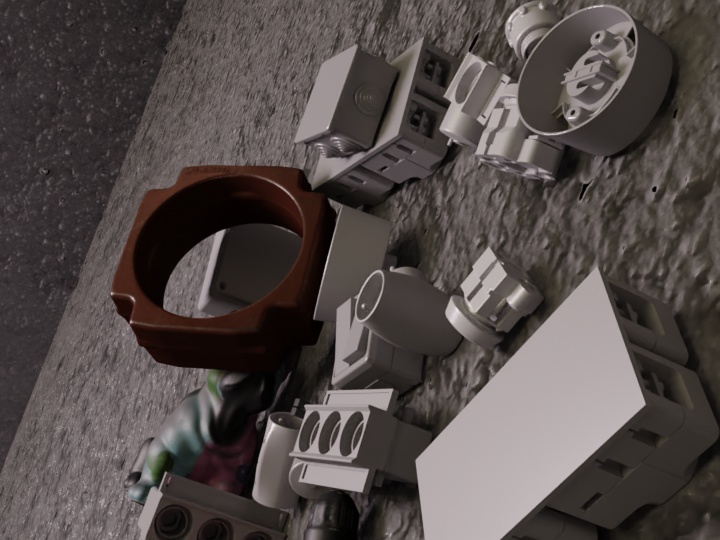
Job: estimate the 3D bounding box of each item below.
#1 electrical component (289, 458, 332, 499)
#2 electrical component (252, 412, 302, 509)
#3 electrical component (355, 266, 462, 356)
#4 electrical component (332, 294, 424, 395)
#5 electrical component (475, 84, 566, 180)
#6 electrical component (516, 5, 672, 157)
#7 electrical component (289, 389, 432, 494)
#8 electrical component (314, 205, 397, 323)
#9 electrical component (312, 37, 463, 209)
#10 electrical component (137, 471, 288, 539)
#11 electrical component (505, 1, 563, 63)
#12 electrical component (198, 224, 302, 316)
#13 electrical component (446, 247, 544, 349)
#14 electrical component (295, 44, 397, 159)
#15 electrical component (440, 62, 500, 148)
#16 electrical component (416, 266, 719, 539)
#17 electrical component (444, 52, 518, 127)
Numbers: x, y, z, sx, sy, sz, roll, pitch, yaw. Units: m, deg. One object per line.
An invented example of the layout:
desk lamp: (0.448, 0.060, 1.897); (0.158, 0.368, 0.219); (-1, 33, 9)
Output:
electrical component: (-0.036, 0.165, 0.936); (0.040, 0.040, 0.078); (-56, 6, 25)
electrical component: (-0.068, 0.169, 0.994); (0.079, 0.043, 0.077); (-71, -6, -78)
electrical component: (0.038, 0.024, 0.853); (0.043, 0.077, 0.079); (-55, 23, 27)
electrical component: (0.016, 0.053, 0.898); (0.062, 0.061, 0.096); (-40, 34, 49)
electrical component: (0.126, -0.104, 0.807); (0.078, 0.058, 0.057); (17, 87, 69)
electrical component: (0.162, -0.129, 0.737); (0.099, 0.064, 0.099); (-50, 27, 37)
electrical component: (0.001, 0.137, 0.845); (0.121, 0.063, 0.078); (-15, 55, 64)
electrical component: (0.000, 0.000, 0.977); (0.108, 0.060, 0.108); (-166, 90, -89)
electrical component: (0.029, -0.136, 1.061); (0.186, 0.060, 0.105); (-25, 46, 60)
electrical component: (-0.138, 0.239, 0.987); (0.063, 0.121, 0.078); (-2, 66, 69)
electrical component: (0.145, -0.181, 0.860); (0.048, 0.048, 0.062); (-50, 34, 36)
electrical component: (-0.110, 0.007, 1.177); (0.056, 0.109, 0.108); (-42, 32, 51)
electrical component: (0.094, 0.022, 0.769); (0.055, 0.048, 0.066); (-52, 25, 16)
electrical component: (-0.013, -0.157, 1.027); (0.100, 0.048, 0.099); (-5, 64, 66)
electrical component: (0.100, -0.141, 0.929); (0.078, 0.040, 0.040); (-65, 21, 3)
electrical component: (0.113, 0.105, 0.619); (0.186, 0.060, 0.105); (-52, 25, 32)
electrical component: (0.110, -0.139, 0.870); (0.042, 0.064, 0.081); (-60, 23, 15)
